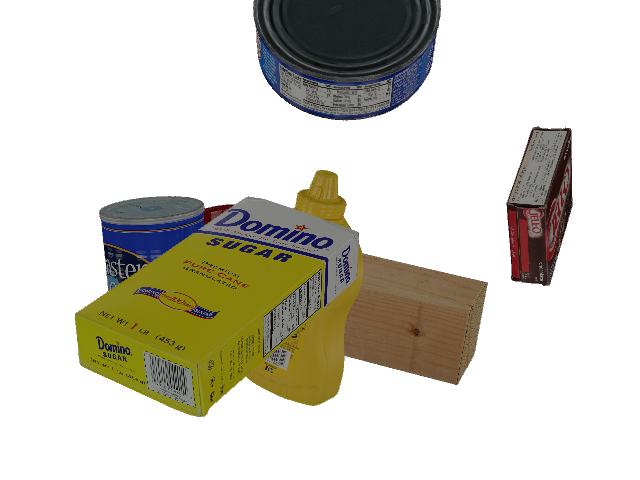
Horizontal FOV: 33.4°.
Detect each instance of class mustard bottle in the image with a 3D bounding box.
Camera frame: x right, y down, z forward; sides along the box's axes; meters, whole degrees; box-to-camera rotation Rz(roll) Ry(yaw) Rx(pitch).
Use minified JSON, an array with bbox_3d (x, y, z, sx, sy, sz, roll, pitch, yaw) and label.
[{"bbox_3d":[-0.013,0.034,0.890,0.096,0.192,0.058,24,22,31],"label":"mustard bottle"}]

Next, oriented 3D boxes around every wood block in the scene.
[{"bbox_3d":[0.065,0.076,1.155,0.206,0.091,0.090,13,22,17],"label":"wood block"}]

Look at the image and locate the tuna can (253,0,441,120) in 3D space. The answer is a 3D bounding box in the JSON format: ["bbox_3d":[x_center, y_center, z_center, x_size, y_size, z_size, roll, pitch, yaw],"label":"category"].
[{"bbox_3d":[0.012,-0.099,0.499,0.086,0.086,0.034,0,-30,0],"label":"tuna can"}]

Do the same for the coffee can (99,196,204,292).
[{"bbox_3d":[-0.163,0.034,1.064,0.103,0.140,0.103,-3,14,0],"label":"coffee can"}]

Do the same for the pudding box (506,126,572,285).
[{"bbox_3d":[0.192,-0.031,0.928,0.039,0.090,0.113,6,44,19],"label":"pudding box"}]

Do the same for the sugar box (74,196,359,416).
[{"bbox_3d":[-0.058,0.033,0.668,0.093,0.048,0.176,19,38,25],"label":"sugar box"}]

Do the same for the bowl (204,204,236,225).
[{"bbox_3d":[-0.098,0.012,1.316,0.162,0.055,0.162,3,26,-2],"label":"bowl"}]
